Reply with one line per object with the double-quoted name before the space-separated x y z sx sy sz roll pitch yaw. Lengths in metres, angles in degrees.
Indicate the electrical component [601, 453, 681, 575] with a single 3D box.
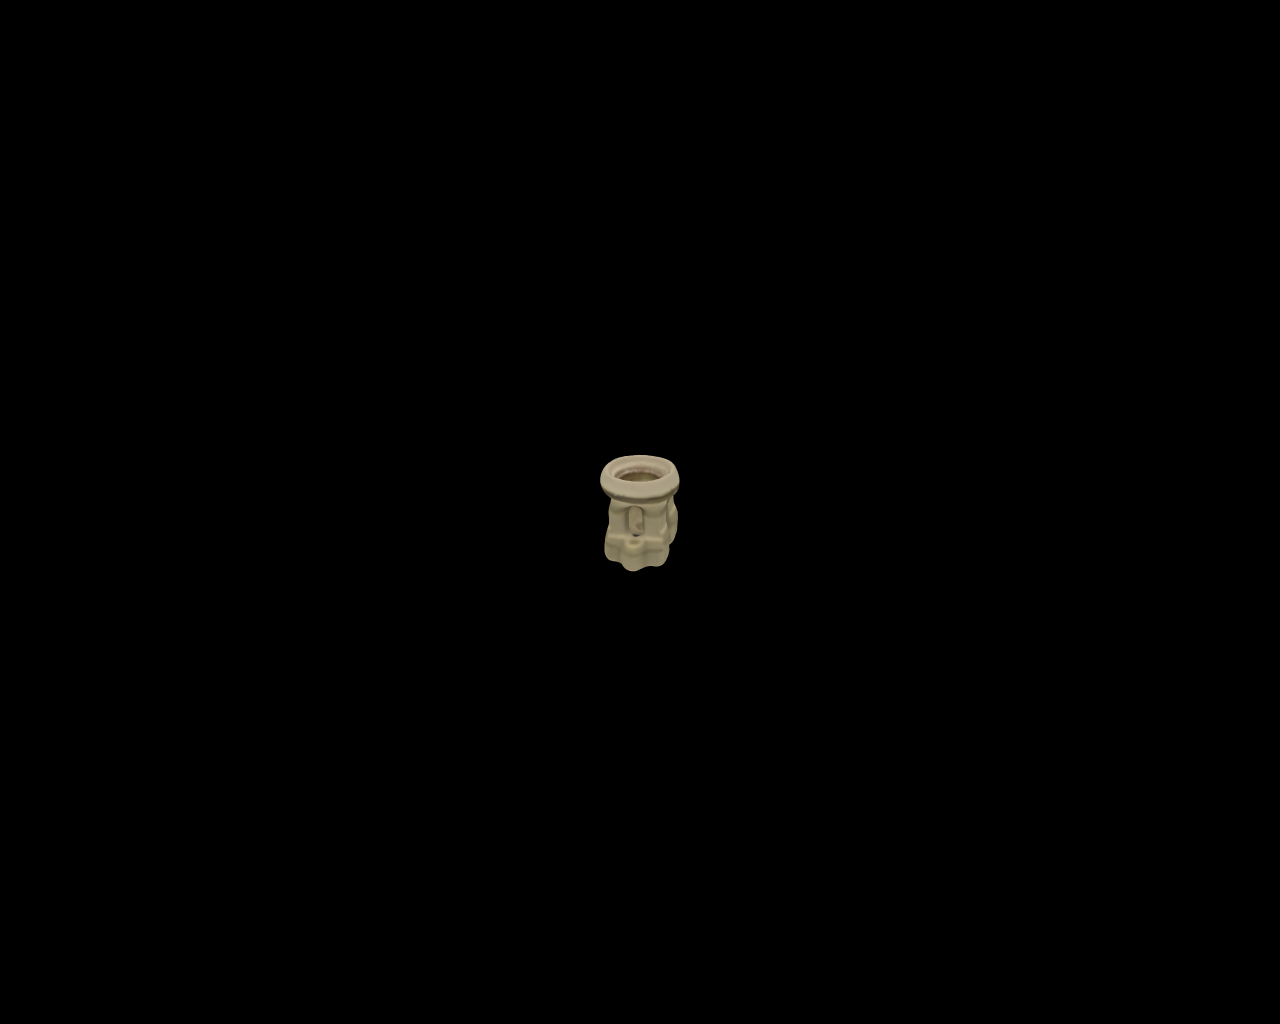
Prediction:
"electrical component" 0.001 -0.003 0.650 0.048 0.055 0.066 5 29 10
